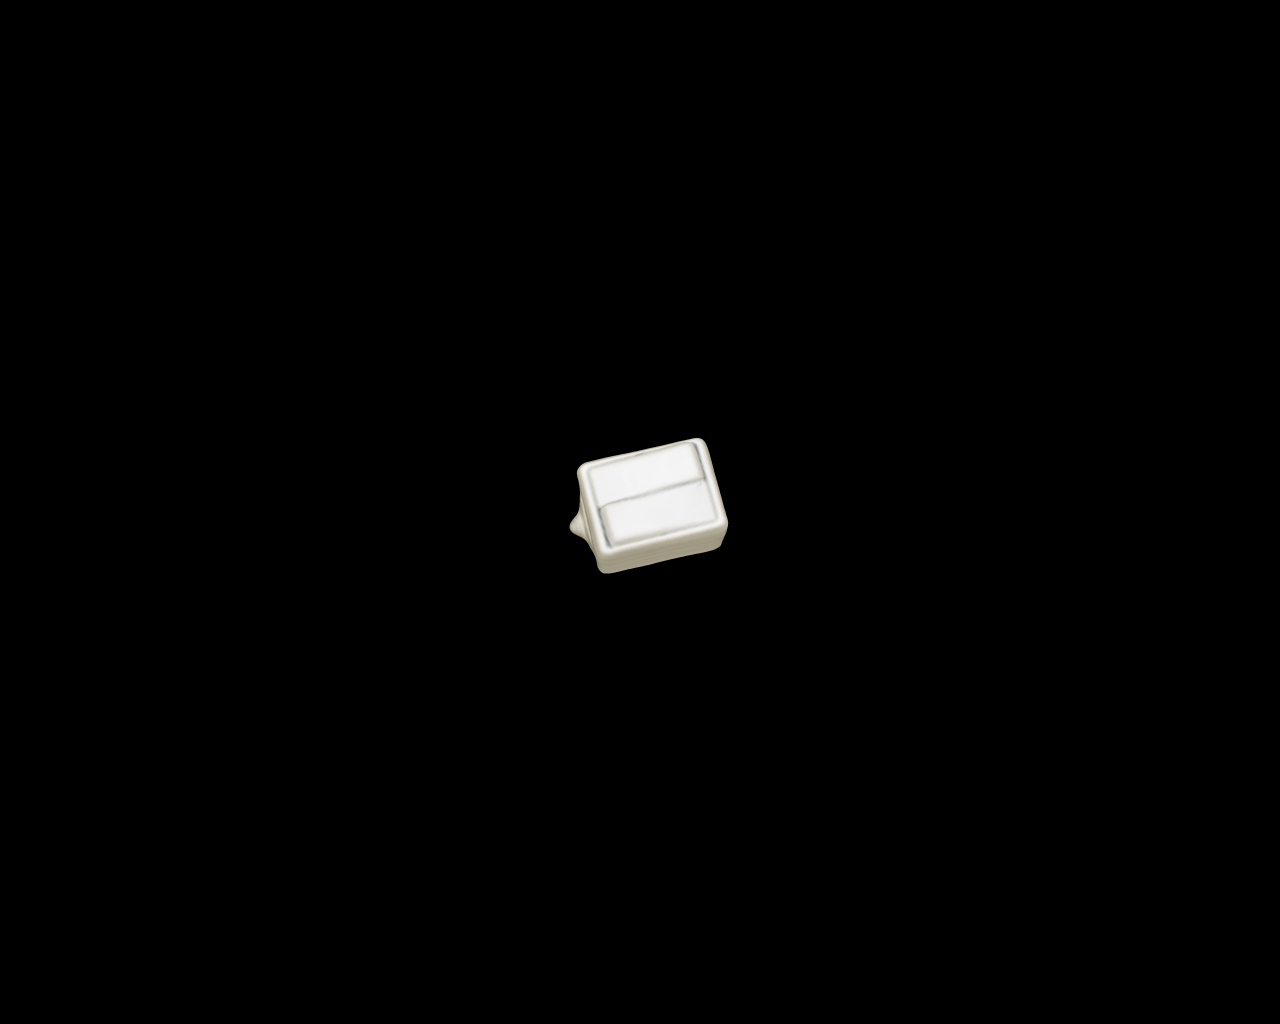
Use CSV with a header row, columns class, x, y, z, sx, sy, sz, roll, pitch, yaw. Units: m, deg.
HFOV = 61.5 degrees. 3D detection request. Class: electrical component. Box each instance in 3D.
class,x,y,z,sx,sy,sz,roll,pitch,yaw
electrical component,0.001,-0.003,0.650,0.096,0.062,0.061,-13,-15,-3
